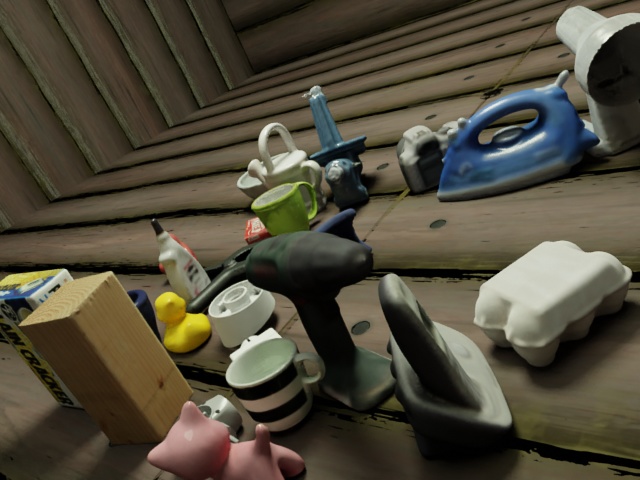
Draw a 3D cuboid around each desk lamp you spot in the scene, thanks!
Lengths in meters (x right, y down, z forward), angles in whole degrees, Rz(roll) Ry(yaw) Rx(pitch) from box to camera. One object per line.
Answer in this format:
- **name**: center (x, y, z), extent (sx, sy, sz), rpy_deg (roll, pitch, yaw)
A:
- **desk lamp**: center (0.423, -0.238, 0.854), extent (0.118, 0.214, 0.203), rpy_deg (-22, 24, 7)

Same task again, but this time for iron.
- **iron**: center (0.293, -0.162, 0.915), extent (0.258, 0.142, 0.118), rpy_deg (-18, 25, 15)

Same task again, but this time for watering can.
- **watering can**: center (-0.074, -0.140, 1.158), extent (0.172, 0.194, 0.101), rpy_deg (-15, 26, 22)

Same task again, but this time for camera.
- **camera**: center (0.203, -0.173, 1.073), extent (0.143, 0.101, 0.136), rpy_deg (-26, 24, -2)

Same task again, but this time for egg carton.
- **egg carton**: center (0.240, 0.061, 0.599), extent (0.150, 0.069, 0.107), rpy_deg (-32, 25, -15)

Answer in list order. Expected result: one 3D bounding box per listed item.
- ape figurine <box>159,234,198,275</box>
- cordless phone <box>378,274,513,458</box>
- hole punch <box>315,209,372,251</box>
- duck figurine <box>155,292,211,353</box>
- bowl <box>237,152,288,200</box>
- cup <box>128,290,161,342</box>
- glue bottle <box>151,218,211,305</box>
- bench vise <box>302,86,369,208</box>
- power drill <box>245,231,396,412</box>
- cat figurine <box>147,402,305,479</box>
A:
- **ape figurine**: center (-0.287, 0.030, 1.143), extent (0.077, 0.092, 0.076), rpy_deg (-8, 30, 34)
- **cordless phone**: center (0.099, 0.091, 0.530), extent (0.094, 0.185, 0.147), rpy_deg (-23, 24, 6)
- **hole punch**: center (0.008, 0.003, 0.914), extent (0.109, 0.091, 0.100), rpy_deg (-36, 26, -22)
- **duck figurine**: center (-0.223, 0.123, 0.899), extent (0.078, 0.086, 0.104), rpy_deg (-37, 27, -25)
- **bowl**: center (-0.101, -0.135, 1.322), extent (0.167, 0.075, 0.167), rpy_deg (-21, 24, 10)
- **cup**: center (-0.312, 0.144, 0.931), extent (0.117, 0.095, 0.092), rpy_deg (-9, 29, 33)
- **glue bottle**: center (-0.245, 0.038, 0.986), extent (0.037, 0.173, 0.078), rpy_deg (-17, 25, 18)
- **bench vise**: center (0.037, -0.188, 1.118), extent (0.121, 0.220, 0.207), rpy_deg (-26, 24, -2)
- **power drill**: center (0.010, 0.077, 0.616), extent (0.076, 0.209, 0.228), rpy_deg (-38, 27, -26)
- **cat figurine**: center (-0.096, 0.208, 0.562), extent (0.127, 0.118, 0.067), rpy_deg (-15, 26, 22)
